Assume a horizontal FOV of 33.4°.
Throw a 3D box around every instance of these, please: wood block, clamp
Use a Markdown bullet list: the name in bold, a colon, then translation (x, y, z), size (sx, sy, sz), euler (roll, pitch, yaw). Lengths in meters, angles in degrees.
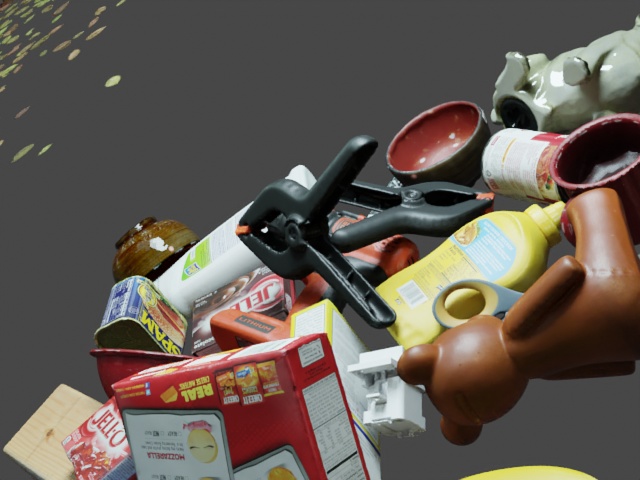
- **wood block**: translation (-0.201, 0.216, 1.004), size (0.206, 0.090, 0.090), euler (11, 55, 52)
- **clamp**: translation (-0.006, 0.001, 0.965), size (0.036, 0.164, 0.210), euler (-11, 2, -37)
- **clamp**: translation (0.082, -0.023, 1.024), size (0.171, 0.039, 0.120), euler (0, 38, 6)

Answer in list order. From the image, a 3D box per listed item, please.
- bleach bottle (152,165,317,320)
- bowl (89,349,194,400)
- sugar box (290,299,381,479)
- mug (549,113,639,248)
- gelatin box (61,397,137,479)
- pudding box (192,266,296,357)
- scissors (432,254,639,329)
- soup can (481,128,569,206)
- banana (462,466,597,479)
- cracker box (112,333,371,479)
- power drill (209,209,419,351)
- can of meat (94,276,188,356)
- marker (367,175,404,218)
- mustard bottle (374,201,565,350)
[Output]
- **bleach bottle**: translation (-0.104, 0.019, 1.207), size (0.251, 0.068, 0.102), euler (-32, 27, 13)
- **bowl**: translation (-0.143, 0.143, 1.020), size (0.162, 0.161, 0.055), euler (-5, 74, 42)
- **sugar box**: translation (0.011, 0.142, 0.886), size (0.048, 0.093, 0.176), euler (-24, 32, 21)
- **mug**: translation (0.247, -0.039, 0.907), size (0.117, 0.081, 0.093), euler (-49, 32, -21)
- **gelatin box**: translation (-0.178, 0.176, 0.913), size (0.073, 0.030, 0.089), euler (-41, 31, -6)
- **pudding box**: translation (-0.079, 0.079, 1.118), size (0.113, 0.039, 0.090), euler (-28, 31, 13)
- **scissors**: translation (0.179, 0.039, 0.886), size (0.201, 0.016, 0.096), euler (-39, 75, -2)
- **soup can**: translation (0.209, -0.067, 1.000), size (0.068, 0.068, 0.102), euler (-47, 31, -17)
- **banana**: translation (0.132, 0.192, 0.749), size (0.198, 0.037, 0.069), euler (-11, 37, 37)
- **cracker box**: translation (-0.045, 0.185, 0.773), size (0.164, 0.214, 0.072), euler (-15, 1, 32)
- **power drill**: translation (-0.022, 0.041, 1.044), size (0.185, 0.057, 0.187), euler (18, 54, 35)
- **can of meat**: translation (-0.188, 0.099, 1.142), size (0.057, 0.102, 0.084), euler (-27, 29, 18)
- **marker**: translation (0.080, -0.053, 1.159), size (0.020, 0.020, 0.121), euler (-2, 44, 44)
- **mustard bottle**: translation (0.141, 0.028, 0.945), size (0.191, 0.058, 0.096), euler (-36, 36, 1)
